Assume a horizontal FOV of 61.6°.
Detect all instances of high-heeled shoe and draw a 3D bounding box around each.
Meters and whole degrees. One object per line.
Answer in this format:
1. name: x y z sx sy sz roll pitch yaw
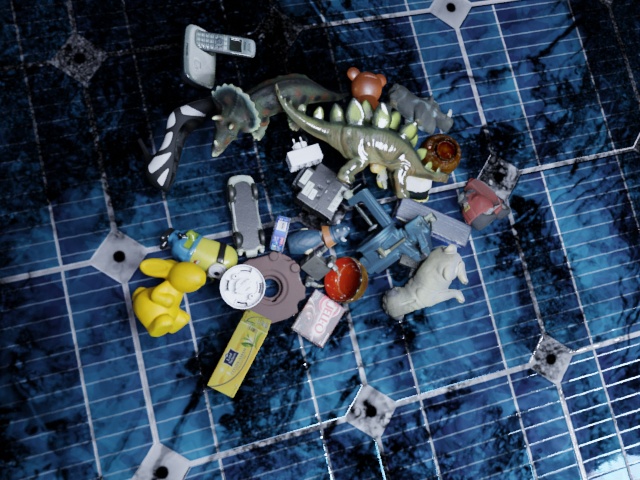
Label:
1. high-heeled shoe: -0.320 -0.230 1.289 0.249 0.086 0.145 -33 89 -7

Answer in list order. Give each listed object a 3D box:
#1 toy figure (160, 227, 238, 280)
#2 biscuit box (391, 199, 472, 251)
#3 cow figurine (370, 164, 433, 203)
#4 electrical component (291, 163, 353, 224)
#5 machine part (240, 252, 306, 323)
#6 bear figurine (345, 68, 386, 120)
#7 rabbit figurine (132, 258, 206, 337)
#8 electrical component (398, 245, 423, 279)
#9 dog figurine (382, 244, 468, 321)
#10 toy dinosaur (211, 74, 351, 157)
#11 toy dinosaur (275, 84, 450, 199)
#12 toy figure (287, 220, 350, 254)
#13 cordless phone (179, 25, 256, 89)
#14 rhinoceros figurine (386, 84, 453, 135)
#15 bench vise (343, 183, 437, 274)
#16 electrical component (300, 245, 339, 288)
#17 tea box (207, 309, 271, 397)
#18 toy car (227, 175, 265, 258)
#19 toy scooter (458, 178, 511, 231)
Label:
1. toy figure: -0.280 0.026 1.255 0.180 0.082 0.089 29 78 -2
2. biscuit box: 0.284 -0.040 1.373 0.203 0.059 0.063 24 76 -5
3. cow figurine: 0.203 -0.149 1.372 0.167 0.068 0.098 7 105 -7
4. electrical component: -0.001 -0.123 1.338 0.134 0.058 0.115 36 75 -3
5. machine part: -0.120 0.115 1.281 0.179 0.056 0.179 1 82 -9
6. bear figurine: 0.108 -0.331 1.373 0.120 0.132 0.196 6 60 -19
7. rabbit figurine: -0.331 0.109 1.208 0.173 0.122 0.162 -43 69 14
8. electrical component: 0.229 0.049 1.368 0.063 0.021 0.094 20 80 -6
9. dog figurine: 0.242 0.099 1.291 0.191 0.121 0.172 -14 114 -13
10. toy dinosaur: -0.098 -0.334 1.286 0.405 0.192 0.131 -26 88 -11
11. toy dinosaur: 0.103 -0.225 1.257 0.471 0.105 0.198 15 101 -15
12. toy figure: -0.003 -0.006 1.309 0.155 0.058 0.064 -13 97 1
13. cordless phone: -0.253 -0.444 1.334 0.184 0.089 0.146 2 81 -14
14. rhinoceros figurine: 0.259 -0.338 1.413 0.190 0.073 0.112 29 67 -2
15. bench vise: 0.154 -0.036 1.288 0.240 0.223 0.129 51 33 -2
16. electrical component: -0.002 0.068 1.290 0.102 0.045 0.078 -35 120 20
17. tea box: -0.179 0.251 1.204 0.068 0.098 0.169 28 100 -4
18. toy car: -0.180 -0.058 1.299 0.073 0.056 0.201 -7 84 -17
19. toy scooter: 0.407 -0.100 1.379 0.184 0.075 0.135 -19 68 -47
